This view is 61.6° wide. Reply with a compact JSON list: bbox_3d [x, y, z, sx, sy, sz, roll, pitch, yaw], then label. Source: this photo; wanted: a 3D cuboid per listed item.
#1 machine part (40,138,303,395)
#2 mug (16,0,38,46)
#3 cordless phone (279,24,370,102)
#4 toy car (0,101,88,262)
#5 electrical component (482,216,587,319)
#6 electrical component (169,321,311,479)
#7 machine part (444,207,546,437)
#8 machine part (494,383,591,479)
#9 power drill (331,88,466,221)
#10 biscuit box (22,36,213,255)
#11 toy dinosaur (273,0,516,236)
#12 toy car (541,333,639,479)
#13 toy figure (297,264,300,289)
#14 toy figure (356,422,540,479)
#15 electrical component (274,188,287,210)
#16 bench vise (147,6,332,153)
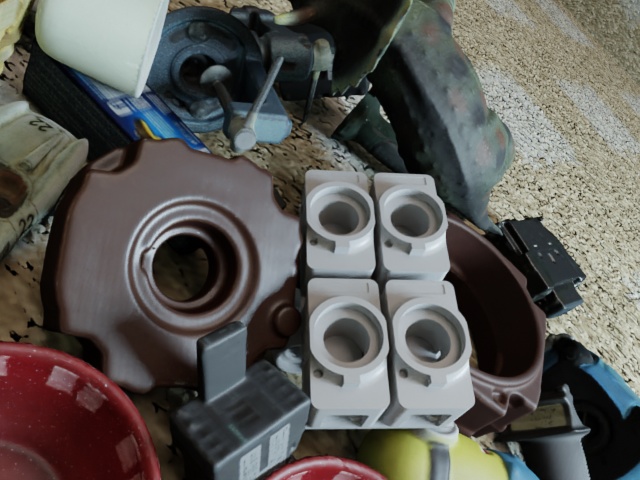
[{"bbox_3d":[-0.091,0.018,0.360,0.179,0.056,0.179,3,84,-33],"label":"machine part"},{"bbox_3d":[-0.272,-0.231,0.468,0.109,0.081,0.107,5,62,-43],"label":"mug"},{"bbox_3d":[0.026,-0.240,0.682,0.184,0.147,0.088,-53,140,-58],"label":"cordless phone"},{"bbox_3d":[-0.223,-0.018,0.339,0.073,0.056,0.202,32,41,-13],"label":"toy car"},{"bbox_3d":[0.279,0.036,0.698,0.115,0.058,0.134,-9,61,-41],"label":"electrical component"},{"bbox_3d":[-0.046,0.108,0.320,0.048,0.119,0.075,33,38,33],"label":"electrical component"},{"bbox_3d":[0.118,0.068,0.518,0.201,0.087,0.201,42,40,-4],"label":"machine part"},{"bbox_3d":[0.211,0.208,0.489,0.039,0.084,0.139,31,43,-54],"label":"machine part"},{"bbox_3d":[0.124,-0.109,0.690,0.207,0.086,0.232,46,43,-8],"label":"power drill"},{"bbox_3d":[-0.153,-0.081,0.447,0.202,0.063,0.059,47,40,3],"label":"biscuit box"},{"bbox_3d":[0.104,-0.115,0.491,0.404,0.131,0.192,52,35,-21],"label":"toy dinosaur"},{"bbox_3d":[0.269,0.179,0.544,0.102,0.109,0.162,28,26,-51],"label":"toy car"},{"bbox_3d":[-0.003,-0.002,0.504,0.064,0.057,0.154,28,42,0],"label":"toy figure"},{"bbox_3d":[0.111,0.194,0.408,0.180,0.082,0.089,36,45,-13],"label":"toy figure"},{"bbox_3d":[-0.063,-0.036,0.511,0.094,0.021,0.063,51,40,10],"label":"electrical component"},{"bbox_3d":[-0.075,-0.150,0.510,0.223,0.128,0.241,5,36,-27],"label":"bench vise"}]
